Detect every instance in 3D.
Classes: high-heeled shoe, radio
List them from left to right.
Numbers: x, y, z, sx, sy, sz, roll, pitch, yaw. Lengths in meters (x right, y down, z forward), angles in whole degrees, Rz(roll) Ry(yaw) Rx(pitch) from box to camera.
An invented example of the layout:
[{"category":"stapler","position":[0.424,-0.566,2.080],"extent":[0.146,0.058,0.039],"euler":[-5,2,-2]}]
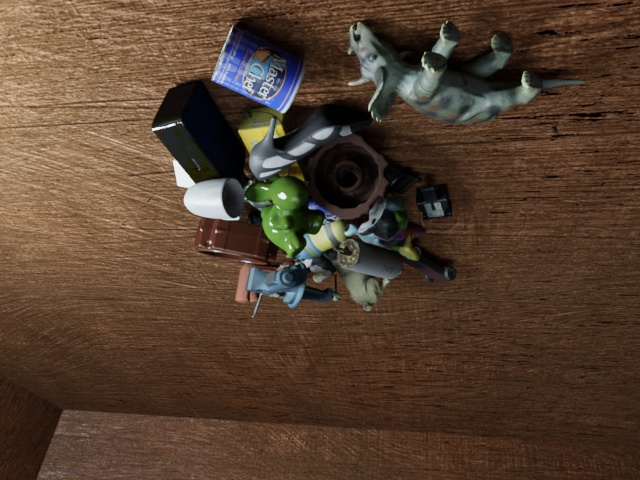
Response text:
[{"category":"radio","position":[-0.238,-0.200,1.100],"extent":[0.073,0.131,0.229],"euler":[-5,144,19]},{"category":"high-heeled shoe","position":[-0.016,-0.183,1.055],"extent":[0.249,0.086,0.145],"euler":[-6,135,-23]}]

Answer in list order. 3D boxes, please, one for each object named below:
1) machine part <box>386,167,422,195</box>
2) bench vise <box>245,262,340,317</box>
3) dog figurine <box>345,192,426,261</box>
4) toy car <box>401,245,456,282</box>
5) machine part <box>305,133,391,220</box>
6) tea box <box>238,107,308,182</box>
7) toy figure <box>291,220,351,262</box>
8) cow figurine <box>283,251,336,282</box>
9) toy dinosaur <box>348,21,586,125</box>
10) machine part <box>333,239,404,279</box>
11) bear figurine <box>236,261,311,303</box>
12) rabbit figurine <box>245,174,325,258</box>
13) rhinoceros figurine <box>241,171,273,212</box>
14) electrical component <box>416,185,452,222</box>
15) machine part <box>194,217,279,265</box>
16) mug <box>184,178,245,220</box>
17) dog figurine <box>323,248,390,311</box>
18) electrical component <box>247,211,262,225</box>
[{"category":"machine part","position":[0.152,-0.145,1.187],"extent":[0.139,0.039,0.084],"euler":[26,147,-28]},{"category":"bench vise","position":[-0.068,0.129,1.422],"extent":[0.240,0.129,0.223],"euler":[15,152,-20]},{"category":"dog figurine","position":[0.183,-0.026,1.286],"extent":[0.219,0.108,0.192],"euler":[24,163,-29]},{"category":"toy car","position":[0.279,0.061,1.447],"extent":[0.202,0.053,0.089],"euler":[29,161,-26]},{"category":"machine part","position":[0.060,-0.133,1.116],"extent":[0.180,0.179,0.056],"euler":[-2,-174,14]},{"category":"tea box","position":[-0.094,-0.197,1.132],"extent":[0.098,0.068,0.169],"euler":[-5,145,17]},{"category":"toy figure","position":[-0.001,-0.003,1.351],"extent":[0.180,0.089,0.082],"euler":[-36,166,18]},{"category":"cow figurine","position":[-0.021,0.048,1.475],"extent":[0.098,0.068,0.167],"euler":[-26,137,32]},{"category":"toy dinosaur","position":[0.238,-0.262,0.938],"extent":[0.405,0.131,0.192],"euler":[13,158,-15]},{"category":"machine part","position":[0.127,0.049,1.340],"extent":[0.243,0.079,0.079],"euler":[17,148,-41]},{"category":"bear figurine","position":[-0.133,0.123,1.564],"extent":[0.196,0.132,0.120],"euler":[4,176,12]},{"category":"rabbit figurine","position":[-0.064,-0.077,1.091],"extent":[0.159,0.121,0.170],"euler":[40,151,18]},{"category":"rhinoceros figurine","position":[-0.142,-0.109,1.274],"extent":[0.112,0.073,0.190],"euler":[-1,152,37]},{"category":"electrical component","position":[0.256,-0.095,1.228],"extent":[0.075,0.048,0.119],"euler":[-10,141,24]},{"category":"machine part","position":[-0.212,0.006,1.365],"extent":[0.201,0.087,0.201],"euler":[13,170,-16]},{"category":"mug","position":[-0.214,-0.079,1.096],"extent":[0.107,0.081,0.109],"euler":[2,154,23]},{"category":"dog figurine","position":[0.077,0.085,1.427],"extent":[0.190,0.172,0.121],"euler":[24,132,-34]},{"category":"electrical component","position":[-0.143,-0.043,1.383],"extent":[0.102,0.045,0.078],"euler":[11,146,6]}]
